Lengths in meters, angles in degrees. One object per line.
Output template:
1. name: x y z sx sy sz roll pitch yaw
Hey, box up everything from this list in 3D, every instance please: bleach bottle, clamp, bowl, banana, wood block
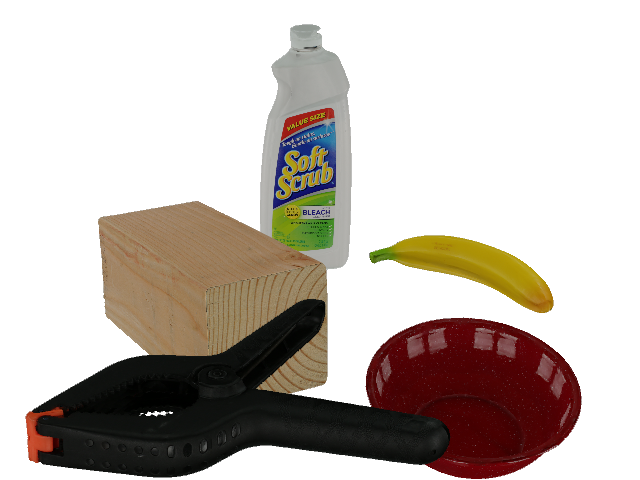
1. bleach bottle: -0.020 -0.094 1.091 0.102 0.251 0.068 0 26 3
2. clamp: -0.055 0.083 0.588 0.209 0.036 0.165 -5 24 -18
3. bowl: 0.114 0.129 0.818 0.162 0.055 0.162 0 35 0
4. banana: 0.145 0.029 1.028 0.198 0.037 0.069 14 42 37
5. wood block: -0.085 0.040 0.789 0.090 0.090 0.206 -11 19 -29
